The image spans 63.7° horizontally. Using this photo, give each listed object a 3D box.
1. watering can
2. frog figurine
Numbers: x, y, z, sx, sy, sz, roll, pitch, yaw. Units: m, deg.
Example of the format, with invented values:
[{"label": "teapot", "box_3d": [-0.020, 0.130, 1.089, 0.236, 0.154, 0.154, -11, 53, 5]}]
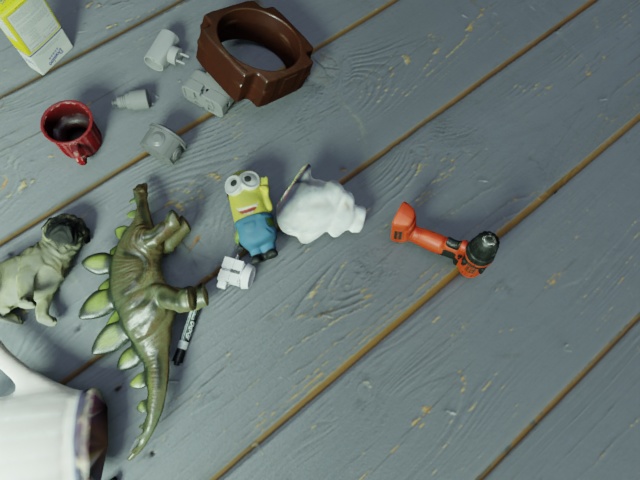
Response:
[{"label": "watering can", "box_3d": [-0.444, 0.272, 0.792, 0.224, 0.353, 0.102, -3, -19, -11]}, {"label": "frog figurine", "box_3d": [0.003, -0.048, 0.962, 0.159, 0.136, 0.124, 34, 15, -3]}]
